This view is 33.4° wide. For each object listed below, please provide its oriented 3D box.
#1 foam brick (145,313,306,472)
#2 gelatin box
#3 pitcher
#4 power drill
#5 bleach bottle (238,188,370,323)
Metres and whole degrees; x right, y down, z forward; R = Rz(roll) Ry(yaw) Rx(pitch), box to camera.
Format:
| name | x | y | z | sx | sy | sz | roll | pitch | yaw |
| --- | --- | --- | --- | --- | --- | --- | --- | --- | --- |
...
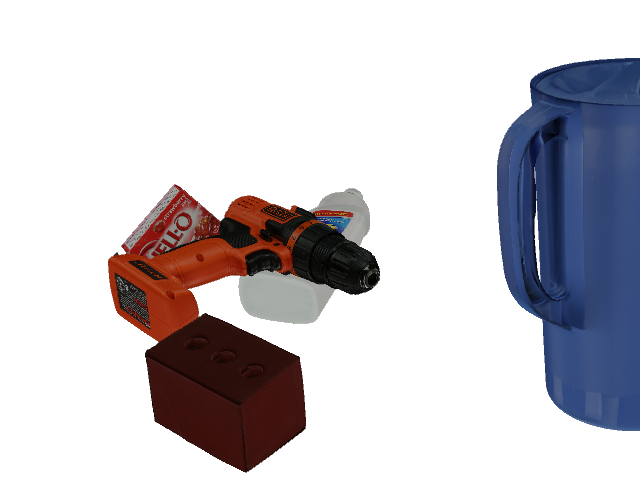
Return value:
| name | x | y | z | sx | sy | sz | roll | pitch | yaw |
| --- | --- | --- | --- | --- | --- | --- | --- | --- | --- |
| foam brick | -0.055 | 0.087 | 0.615 | 0.078 | 0.051 | 0.052 | 21 | 36 | 34 |
| gelatin box | -0.152 | -0.002 | 1.123 | 0.073 | 0.089 | 0.030 | 42 | -4 | -29 |
| pitcher | 0.200 | 0.005 | 0.724 | 0.149 | 0.243 | 0.145 | 2 | 21 | 14 |
| power drill | -0.068 | 0.027 | 0.901 | 0.187 | 0.057 | 0.185 | -22 | 30 | -35 |
| bleach bottle | -0.006 | 0.005 | 1.320 | 0.103 | 0.068 | 0.250 | 7 | 33 | 18 |
